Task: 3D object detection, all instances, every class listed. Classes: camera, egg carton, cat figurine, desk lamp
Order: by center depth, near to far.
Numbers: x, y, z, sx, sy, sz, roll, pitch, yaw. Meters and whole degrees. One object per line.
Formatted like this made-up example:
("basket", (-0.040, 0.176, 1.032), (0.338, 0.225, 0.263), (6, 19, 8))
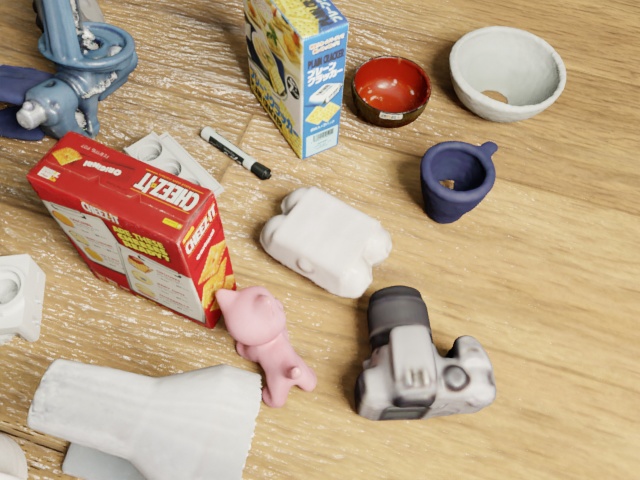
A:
("desk lamp", (-0.150, 0.172, 0.509), (0.203, 0.213, 0.118), (10, 60, 4))
("cat figurine", (-0.056, 0.103, 0.608), (0.067, 0.118, 0.127), (-30, 66, -18))
("camera", (0.107, 0.117, 0.618), (0.143, 0.101, 0.137), (-2, 60, -4))
("egg carton", (0.006, 0.002, 0.696), (0.150, 0.069, 0.107), (29, 63, 13))

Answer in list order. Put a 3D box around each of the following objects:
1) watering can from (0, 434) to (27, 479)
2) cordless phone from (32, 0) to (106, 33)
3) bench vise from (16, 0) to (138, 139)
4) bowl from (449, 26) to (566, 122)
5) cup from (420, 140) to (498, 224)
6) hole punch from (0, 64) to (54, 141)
("watering can", (-0.350, 0.201, 0.494), (0.173, 0.194, 0.101), (-11, 61, -9))
("cordless phone", (-0.373, -0.360, 0.819), (0.094, 0.185, 0.147), (-21, 63, -14))
("bench vise", (-0.312, -0.239, 0.733), (0.121, 0.220, 0.207), (4, 60, 0))
("bowl", (0.264, -0.230, 0.839), (0.167, 0.075, 0.167), (1, 60, -2))
("cup", (0.175, -0.072, 0.732), (0.118, 0.095, 0.091), (-37, 68, -21))
("hole punch", (-0.422, -0.203, 0.781), (0.108, 0.091, 0.101), (9, 60, 3))
